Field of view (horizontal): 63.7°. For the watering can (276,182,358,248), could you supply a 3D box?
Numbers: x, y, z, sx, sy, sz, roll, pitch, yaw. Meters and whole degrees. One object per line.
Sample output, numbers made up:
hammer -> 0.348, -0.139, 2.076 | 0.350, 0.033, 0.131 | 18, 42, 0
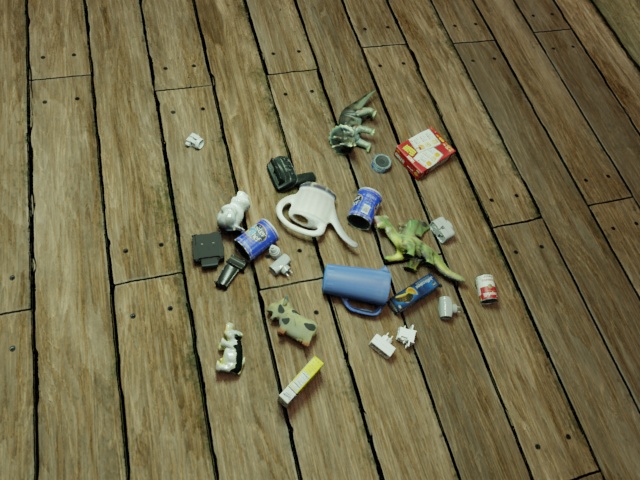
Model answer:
watering can -> 0.006, -0.101, 2.007 | 0.348, 0.102, 0.229 | 20, 61, 2

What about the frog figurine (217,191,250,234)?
frog figurine -> -0.325, -0.107, 1.936 | 0.122, 0.136, 0.161 | -3, 81, 20

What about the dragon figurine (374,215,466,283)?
dragon figurine -> 0.390, 0.011, 2.023 | 0.409, 0.119, 0.248 | 21, 53, -8
